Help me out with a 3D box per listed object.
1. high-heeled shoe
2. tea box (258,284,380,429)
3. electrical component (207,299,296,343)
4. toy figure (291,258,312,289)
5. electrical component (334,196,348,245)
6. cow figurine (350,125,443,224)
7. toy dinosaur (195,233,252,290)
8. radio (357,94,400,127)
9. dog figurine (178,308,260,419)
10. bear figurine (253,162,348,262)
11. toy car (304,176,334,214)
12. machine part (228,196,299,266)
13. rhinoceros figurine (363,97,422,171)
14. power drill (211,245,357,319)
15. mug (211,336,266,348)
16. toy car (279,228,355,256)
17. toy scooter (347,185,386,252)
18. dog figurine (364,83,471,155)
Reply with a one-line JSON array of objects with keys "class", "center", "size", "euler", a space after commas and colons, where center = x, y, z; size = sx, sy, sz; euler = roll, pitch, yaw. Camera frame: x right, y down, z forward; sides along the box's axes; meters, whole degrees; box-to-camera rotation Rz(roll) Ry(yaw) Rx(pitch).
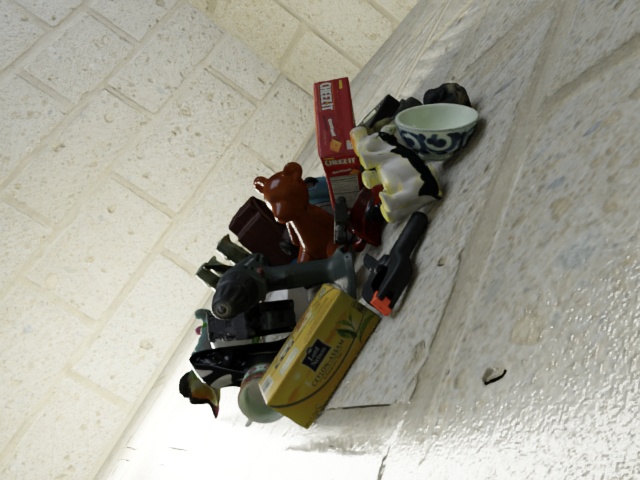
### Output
[{"class": "high-heeled shoe", "center": [-0.108, 0.176, 0.861], "size": [0.248, 0.145, 0.086], "euler": [-49, 13, 36]}, {"class": "tea box", "center": [-0.004, 0.147, 0.709], "size": [0.169, 0.068, 0.098], "euler": [-55, 12, -5]}, {"class": "electrical component", "center": [-0.107, 0.134, 0.897], "size": [0.134, 0.115, 0.058], "euler": [-15, 81, 44]}, {"class": "toy figure", "center": [-0.032, 0.068, 1.081], "size": [0.064, 0.057, 0.154], "euler": [-33, 9, 0]}, {"class": "electrical component", "center": [0.033, -0.024, 0.876], "size": [0.063, 0.021, 0.094], "euler": [90, -179, -46]}, {"class": "cow figurine", "center": [0.107, -0.112, 0.781], "size": [0.098, 0.167, 0.068], "euler": [-22, -29, -1]}, {"class": "toy dinosaur", "center": [-0.170, 0.085, 1.225], "size": [0.131, 0.192, 0.405], "euler": [-56, 7, 8]}, {"class": "radio", "center": [0.125, -0.258, 1.340], "size": [0.131, 0.073, 0.229], "euler": [-59, 12, -21]}, {"class": "dog figurine", "center": [-0.206, 0.261, 1.150], "size": [0.108, 0.191, 0.219], "euler": [112, 153, -49]}, {"class": "bear figurine", "center": [-0.034, -0.029, 0.932], "size": [0.120, 0.195, 0.132], "euler": [-16, 43, 31]}, {"class": "toy car", "center": [0.027, -0.085, 1.144], "size": [0.109, 0.162, 0.103], "euler": [139, 120, -73]}, {"class": "machine part", "center": [-0.109, -0.008, 1.259], "size": [0.087, 0.201, 0.201], "euler": [-50, 11, 8]}, {"class": "rhinoceros figurine", "center": [0.150, -0.211, 1.130], "size": [0.190, 0.073, 0.112], "euler": [-52, 1, 25]}, {"class": "power drill", "center": [-0.050, 0.066, 0.815], "size": [0.207, 0.086, 0.232], "euler": [-12, 10, -1]}, {"class": "mug", "center": [-0.160, 0.227, 1.075], "size": [0.081, 0.109, 0.107], "euler": [-18, 81, 63]}, {"class": "toy car", "center": [-0.002, -0.003, 1.087], "size": [0.202, 0.053, 0.089], "euler": [7, 57, 47]}, {"class": "toy scooter", "center": [0.095, -0.051, 0.865], "size": [0.184, 0.075, 0.135], "euler": [-50, 12, 38]}, {"class": "dog figurine", "center": [0.176, -0.203, 0.949], "size": [0.190, 0.121, 0.172], "euler": [-37, 25, 21]}]
